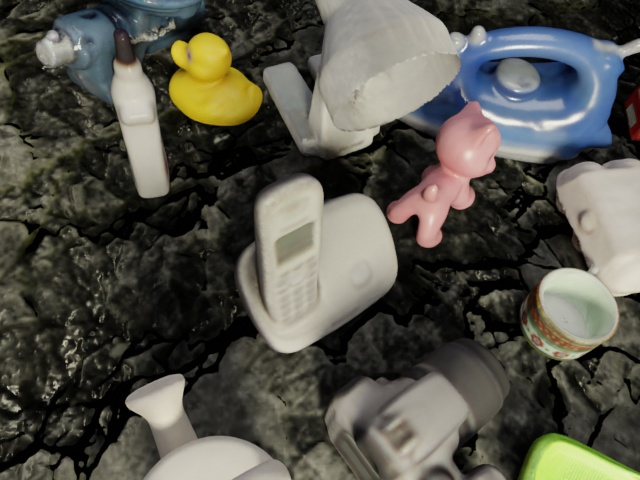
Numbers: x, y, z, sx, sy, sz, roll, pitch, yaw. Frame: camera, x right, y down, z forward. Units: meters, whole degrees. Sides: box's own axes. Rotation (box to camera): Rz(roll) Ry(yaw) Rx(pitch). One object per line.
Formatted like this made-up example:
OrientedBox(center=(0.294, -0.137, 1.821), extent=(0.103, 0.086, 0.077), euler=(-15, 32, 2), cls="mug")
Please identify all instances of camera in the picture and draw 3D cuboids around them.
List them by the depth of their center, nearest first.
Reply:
OrientedBox(center=(0.095, 0.145, 0.439), extent=(0.137, 0.101, 0.143), euler=(-32, 69, -24), cls="camera")

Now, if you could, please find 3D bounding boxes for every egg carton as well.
OrientedBox(center=(0.305, -0.015, 0.582), extent=(0.107, 0.069, 0.150), euler=(-6, 61, -12), cls="egg carton")

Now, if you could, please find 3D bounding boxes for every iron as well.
OrientedBox(center=(0.205, -0.176, 0.619), extent=(0.258, 0.141, 0.118), euler=(6, 59, -5), cls="iron")

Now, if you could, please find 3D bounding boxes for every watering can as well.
OrientedBox(center=(-0.069, 0.167, 0.347), extent=(0.172, 0.194, 0.101), euler=(37, 62, 13), cls="watering can")

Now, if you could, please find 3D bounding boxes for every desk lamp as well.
OrientedBox(center=(0.024, -0.171, 0.547), extent=(0.118, 0.213, 0.203), euler=(-20, 64, -18), cls="desk lamp")

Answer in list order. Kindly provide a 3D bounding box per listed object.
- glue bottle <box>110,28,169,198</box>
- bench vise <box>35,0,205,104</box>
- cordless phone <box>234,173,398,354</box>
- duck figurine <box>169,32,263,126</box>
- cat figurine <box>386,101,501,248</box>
OrientedBox(center=(-0.162, -0.114, 0.510), extent=(0.037, 0.173, 0.078), euler=(-13, 62, -15), cls="glue bottle")
OrientedBox(center=(-0.185, -0.251, 0.559), extent=(0.121, 0.220, 0.207), euler=(16, 59, 1), cls="bench vise")
OrientedBox(center=(0.004, 0.002, 0.460), extent=(0.148, 0.185, 0.094), euler=(-32, 69, -23), cls="cordless phone")
OrientedBox(center=(-0.111, -0.175, 0.604), extent=(0.104, 0.086, 0.077), euler=(21, 59, 4), cls="duck figurine")
OrientedBox(center=(0.130, -0.072, 0.561), extent=(0.067, 0.118, 0.128), euler=(36, 61, 13), cls="cat figurine")
